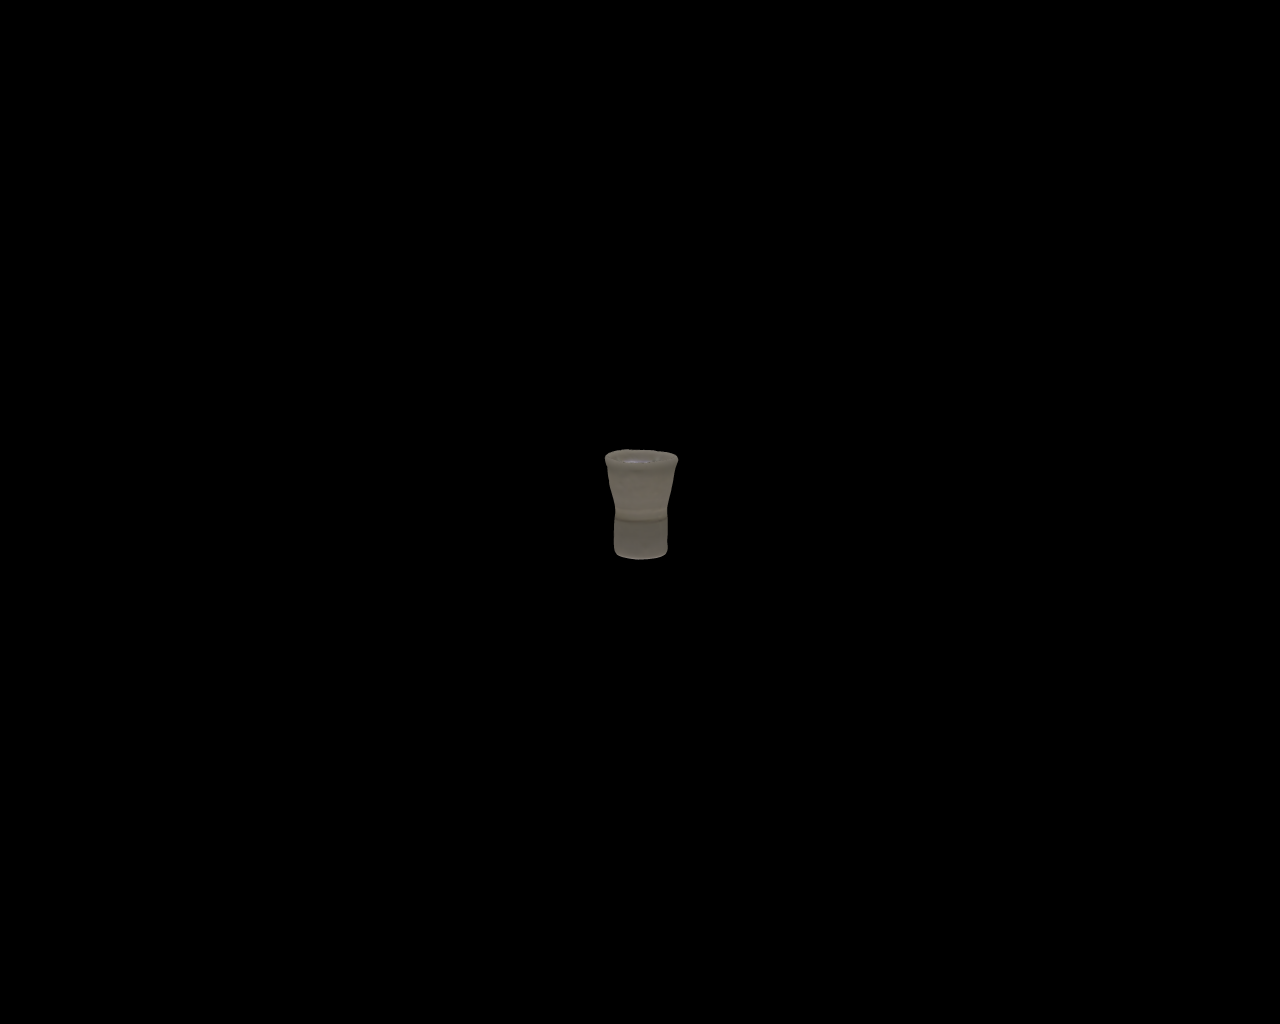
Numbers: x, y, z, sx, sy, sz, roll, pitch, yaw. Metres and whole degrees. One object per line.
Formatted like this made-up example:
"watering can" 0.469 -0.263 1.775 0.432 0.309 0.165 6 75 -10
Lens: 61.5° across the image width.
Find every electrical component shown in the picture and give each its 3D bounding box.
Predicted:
"electrical component" 0.001 -0.003 0.650 0.044 0.065 0.044 0 12 0
